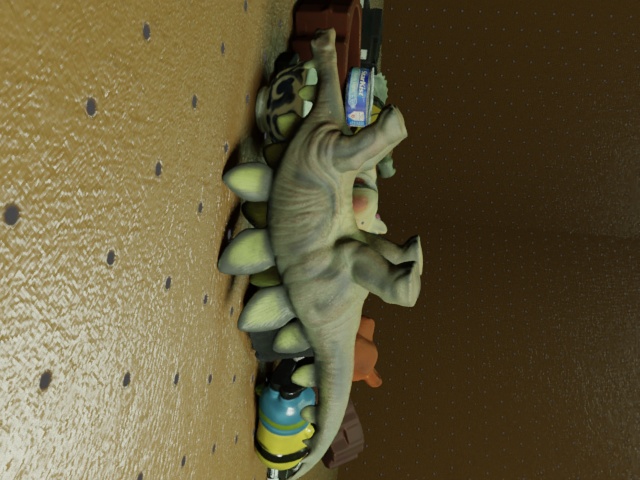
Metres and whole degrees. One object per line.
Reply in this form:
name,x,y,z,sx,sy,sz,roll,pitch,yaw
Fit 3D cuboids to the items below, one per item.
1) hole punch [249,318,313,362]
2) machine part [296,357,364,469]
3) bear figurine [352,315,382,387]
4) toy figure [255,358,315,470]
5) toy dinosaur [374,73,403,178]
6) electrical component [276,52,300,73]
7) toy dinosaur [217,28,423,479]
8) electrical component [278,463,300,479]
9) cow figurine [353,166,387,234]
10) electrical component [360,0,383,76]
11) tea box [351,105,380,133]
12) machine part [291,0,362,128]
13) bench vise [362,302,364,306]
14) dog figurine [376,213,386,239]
hole punch,-0.035,0.093,0.680,0.142,0.116,0.092,89,-7,-61
machine part,0.003,0.264,0.833,0.180,0.056,0.179,50,-29,42
bear figurine,0.033,0.117,0.802,0.132,0.120,0.196,-57,-145,2
toy figure,-0.051,0.248,0.755,0.082,0.089,0.180,-120,-156,-45
toy dinosaur,0.103,-0.254,1.183,0.405,0.131,0.192,-82,151,-60
electrical component,-0.043,-0.212,0.714,0.094,0.021,0.063,-74,168,-52
toy dinosaur,0.004,0.019,0.547,0.105,0.199,0.471,-2,87,-73
electrical component,-0.058,0.411,0.958,0.102,0.045,0.078,84,12,-52
cow figurine,0.047,-0.057,0.771,0.195,0.086,0.127,-60,148,-86
electrical component,0.056,-0.370,0.974,0.058,0.115,0.134,58,40,-80
tea box,0.051,-0.158,0.972,0.169,0.068,0.098,-43,-154,47
machine part,0.013,-0.276,0.842,0.201,0.087,0.201,-74,168,-49
bench vise,0.046,0.126,1.218,0.224,0.129,0.240,-65,150,-55
dog figurine,0.051,-0.029,1.237,0.219,0.192,0.108,23,51,-51
